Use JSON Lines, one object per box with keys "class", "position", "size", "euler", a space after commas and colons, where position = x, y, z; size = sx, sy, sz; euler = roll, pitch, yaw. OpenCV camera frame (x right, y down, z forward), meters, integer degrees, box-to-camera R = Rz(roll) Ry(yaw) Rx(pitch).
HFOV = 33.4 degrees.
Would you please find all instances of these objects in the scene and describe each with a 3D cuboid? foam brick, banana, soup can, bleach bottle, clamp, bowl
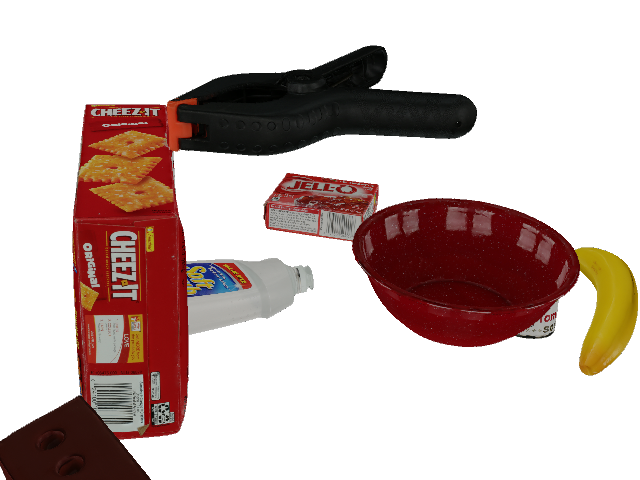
{"class": "foam brick", "position": [-0.118, 0.127, 0.528], "size": [0.052, 0.051, 0.078], "euler": [-29, 42, -25]}
{"class": "banana", "position": [0.267, 0.058, 1.011], "size": [0.070, 0.037, 0.197], "euler": [-28, 24, 19]}
{"class": "soup can", "position": [0.239, 0.053, 1.218], "size": [0.068, 0.102, 0.068], "euler": [3, 19, -1]}
{"class": "bleach bottle", "position": [-0.134, 0.058, 1.192], "size": [0.250, 0.068, 0.103], "euler": [-10, 36, -15]}
{"class": "clamp", "position": [-0.008, -0.083, 0.624], "size": [0.171, 0.039, 0.120], "euler": [-5, 22, -16]}
{"class": "bowl", "position": [0.102, 0.029, 0.772], "size": [0.162, 0.055, 0.162], "euler": [2, 30, -1]}

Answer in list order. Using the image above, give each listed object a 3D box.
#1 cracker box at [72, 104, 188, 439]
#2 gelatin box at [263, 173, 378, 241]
{"class": "cracker box", "position": [-0.133, 0.013, 0.758], "size": [0.072, 0.164, 0.214], "euler": [-1, 26, -9]}
{"class": "gelatin box", "position": [0.001, -0.031, 0.952], "size": [0.089, 0.030, 0.073], "euler": [9, 26, 12]}
